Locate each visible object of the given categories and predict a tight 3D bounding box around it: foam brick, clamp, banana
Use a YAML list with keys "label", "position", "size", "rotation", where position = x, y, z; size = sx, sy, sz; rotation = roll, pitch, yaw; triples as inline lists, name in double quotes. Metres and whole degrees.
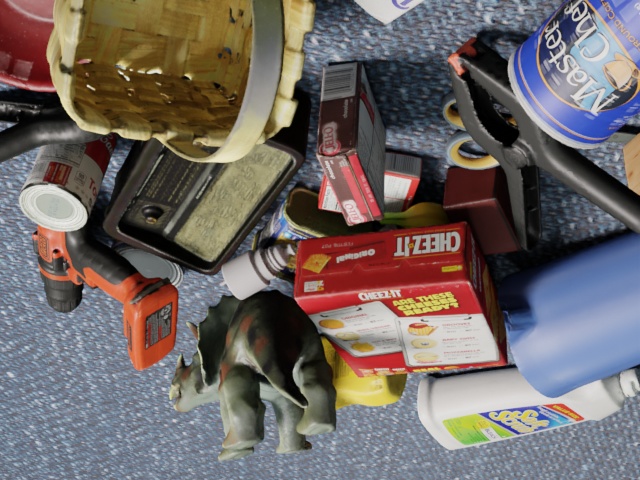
- label: "foam brick"
  position: [0.154, -0.030, 1.004]
  size: [0.051, 0.053, 0.078]
  rotation: [-10, 136, 25]
- label: "clamp"
  position: [-0.244, -0.103, 0.961]
  size: [0.172, 0.120, 0.039]
  rotation: [-7, 130, 15]
- label: "clamp"
  position: [0.181, -0.075, 0.881]
  size: [0.165, 0.036, 0.210]
  rotation: [-1, 128, 58]
- label: "banana"
  position: [0.118, 0.011, 1.066]
  size: [0.070, 0.037, 0.197]
  rotation: [-7, 149, 18]

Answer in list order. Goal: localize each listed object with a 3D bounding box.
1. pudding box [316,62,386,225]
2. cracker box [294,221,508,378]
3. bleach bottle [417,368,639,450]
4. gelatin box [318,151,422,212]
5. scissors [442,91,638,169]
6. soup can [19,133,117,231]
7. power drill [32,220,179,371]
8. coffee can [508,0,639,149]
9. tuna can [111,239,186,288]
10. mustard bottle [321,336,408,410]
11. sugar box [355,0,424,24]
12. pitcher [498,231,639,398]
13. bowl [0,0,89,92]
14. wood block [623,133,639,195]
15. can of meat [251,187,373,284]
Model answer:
- label: "pudding box"
  position: [0.029, -0.084, 0.916]
  size: [0.039, 0.113, 0.090]
  rotation: [-7, 139, 16]
- label: "cracker box"
  position: [0.086, 0.063, 1.046]
  size: [0.164, 0.072, 0.213]
  rotation: [-7, 151, 17]
- label: "bleach bottle"
  position: [0.247, 0.183, 1.245]
  size: [0.251, 0.068, 0.102]
  rotation: [-16, 135, 27]
- label: "gelatin box"
  position: [0.047, -0.055, 1.017]
  size: [0.089, 0.030, 0.073]
  rotation: [11, 144, -1]
- label: "scissors"
  position: [0.200, -0.084, 0.951]
  size: [0.201, 0.016, 0.096]
  rotation: [16, 139, -5]
- label: "soup can"
  position: [-0.238, -0.067, 1.010]
  size: [0.068, 0.102, 0.068]
  rotation: [7, 141, 5]
- label: "power drill"
  position: [-0.230, 0.051, 1.121]
  size: [0.188, 0.057, 0.184]
  rotation: [37, 142, 24]
- label: "coffee can"
  position: [0.224, -0.148, 0.796]
  size: [0.102, 0.102, 0.141]
  rotation: [25, 140, -18]
- label: "tuna can"
  position: [-0.187, 0.020, 1.164]
  size: [0.086, 0.033, 0.086]
  rotation: [7, 142, 5]
- label: "mustard bottle"
  position: [0.008, 0.156, 1.237]
  size: [0.192, 0.096, 0.058]
  rotation: [-17, 141, 31]
- label: "sugar box"
  position: [0.081, -0.234, 0.769]
  size: [0.093, 0.048, 0.177]
  rotation: [35, 135, -29]
- label: "pitcher"
  position: [0.308, 0.055, 1.026]
  size: [0.243, 0.149, 0.145]
  rotation: [-26, 108, 34]
- label: "bowl"
  position: [-0.239, -0.199, 0.882]
  size: [0.162, 0.055, 0.162]
  rotation: [7, 142, 5]
- label: "wood block"
  position: [0.347, -0.087, 0.843]
  size: [0.090, 0.090, 0.206]
  rotation: [22, 137, -19]
- label: "can of meat"
  position: [-0.007, 0.001, 1.079]
  size: [0.102, 0.057, 0.084]
  rotation: [22, 139, -14]
